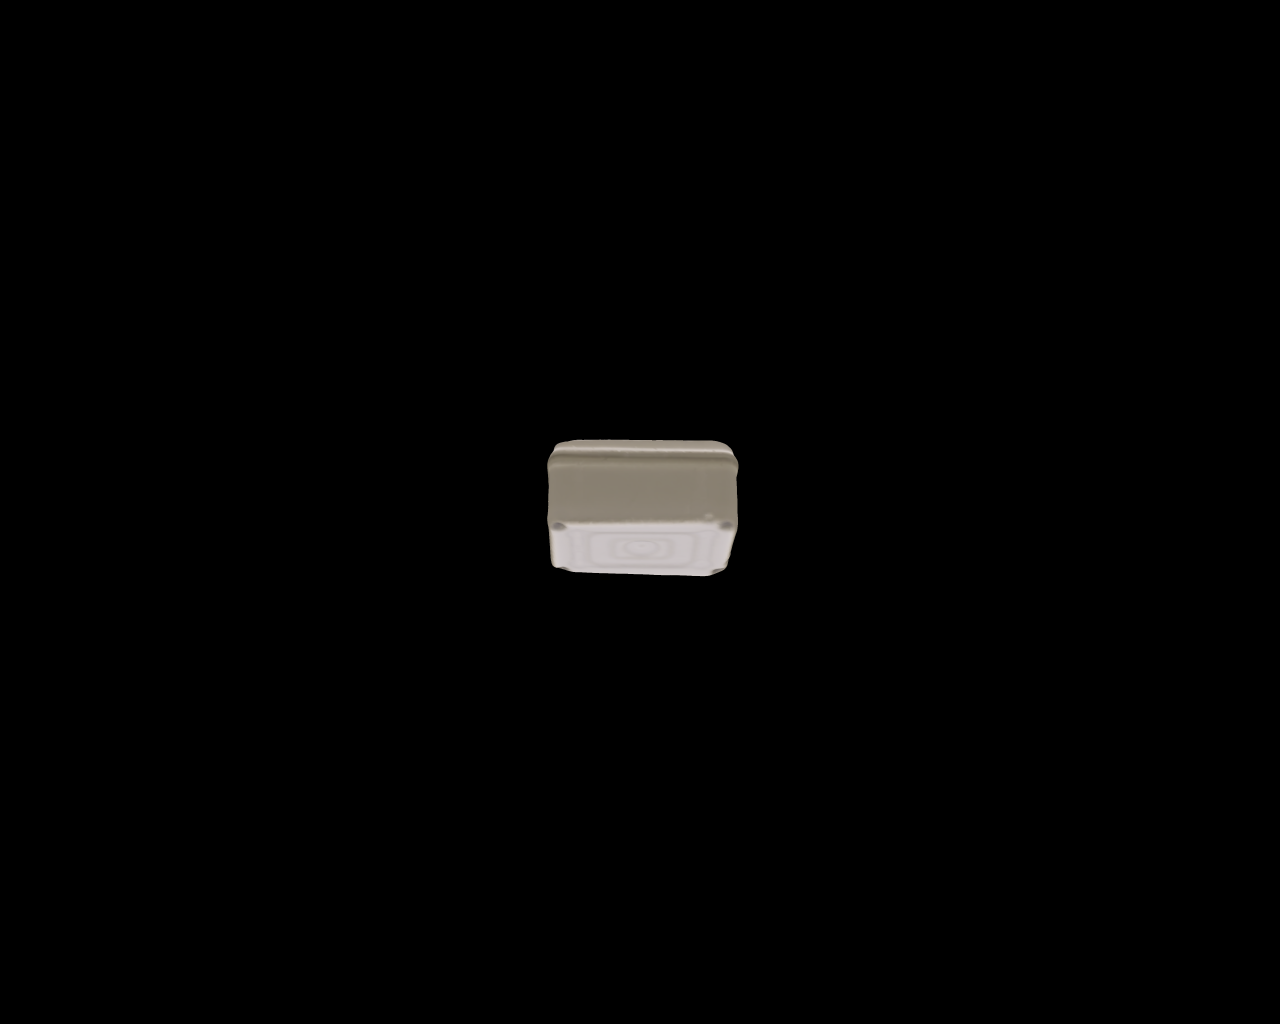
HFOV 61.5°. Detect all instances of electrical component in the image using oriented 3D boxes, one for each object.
[{"bbox_3d":[0.001,-0.003,0.650,0.113,0.057,0.078,1,-28,-2],"label":"electrical component"}]
